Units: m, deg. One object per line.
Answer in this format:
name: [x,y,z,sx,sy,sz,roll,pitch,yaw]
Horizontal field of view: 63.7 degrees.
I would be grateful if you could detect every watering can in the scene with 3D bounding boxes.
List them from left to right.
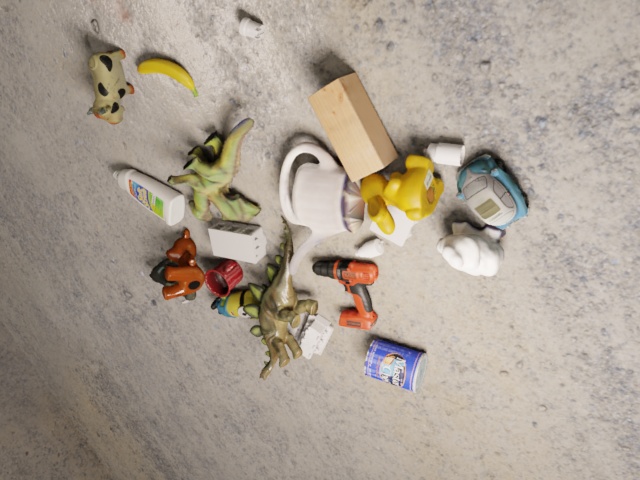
watering can: [0.004,-0.063,1.244,0.225,0.105,0.342,9,112,26]

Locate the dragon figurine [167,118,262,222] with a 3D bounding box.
dragon figurine: [-0.249,-0.153,1.383,0.406,0.125,0.240,-20,122,39]

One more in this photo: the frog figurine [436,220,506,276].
frog figurine: [0.311,0.033,1.083,0.138,0.162,0.120,29,129,14]
